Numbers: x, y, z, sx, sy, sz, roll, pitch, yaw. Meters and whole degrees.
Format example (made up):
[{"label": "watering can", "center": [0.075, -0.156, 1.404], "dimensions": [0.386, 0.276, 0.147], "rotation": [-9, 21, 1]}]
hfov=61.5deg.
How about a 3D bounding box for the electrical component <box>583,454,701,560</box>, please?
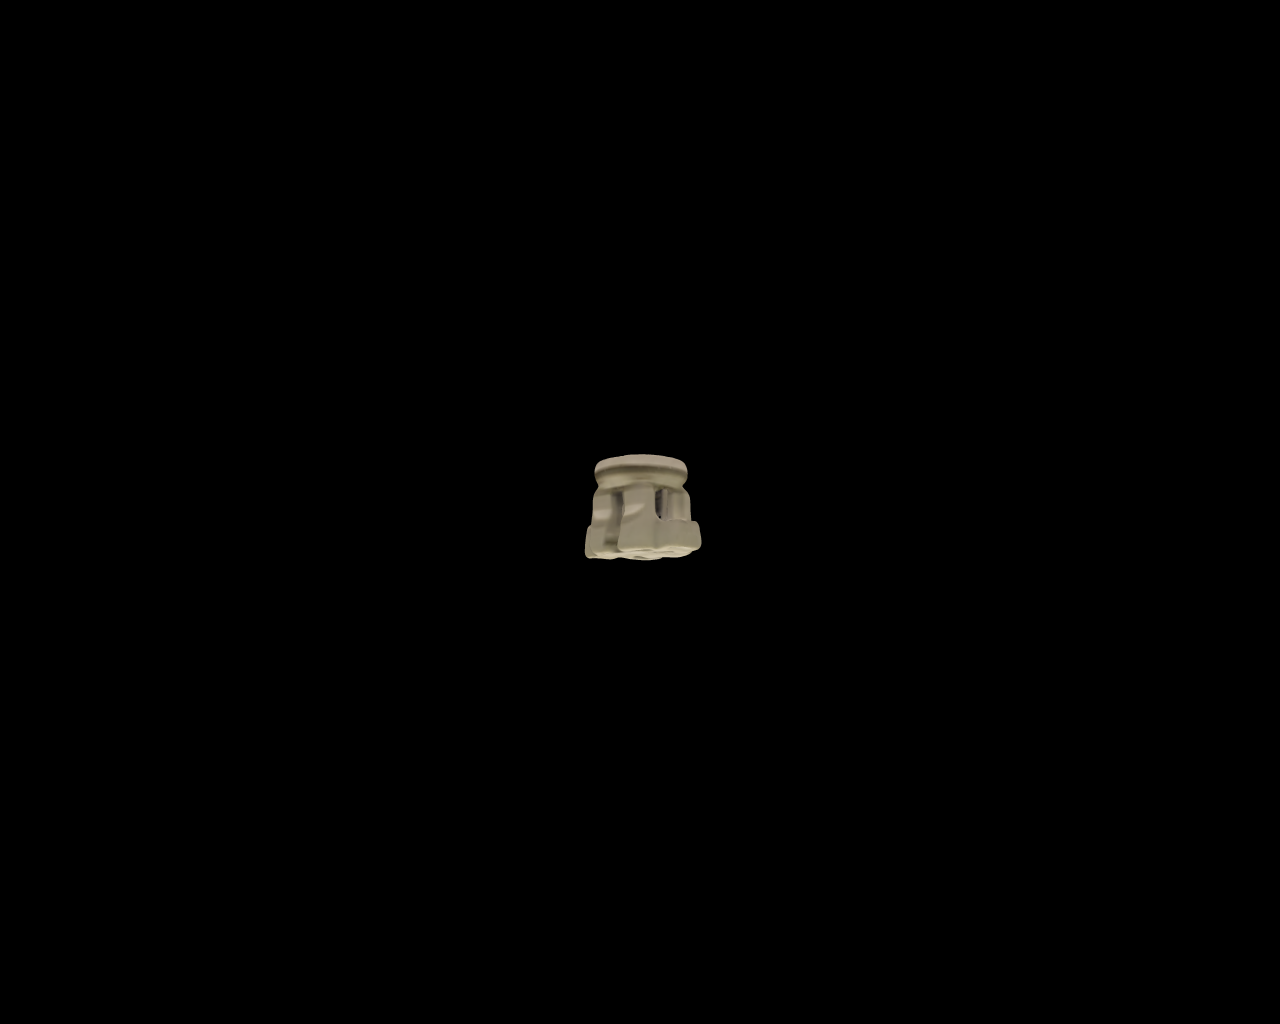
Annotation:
[{"label": "electrical component", "center": [0.001, -0.003, 0.650], "dimensions": [0.078, 0.057, 0.058], "rotation": [-8, -11, 43]}]
